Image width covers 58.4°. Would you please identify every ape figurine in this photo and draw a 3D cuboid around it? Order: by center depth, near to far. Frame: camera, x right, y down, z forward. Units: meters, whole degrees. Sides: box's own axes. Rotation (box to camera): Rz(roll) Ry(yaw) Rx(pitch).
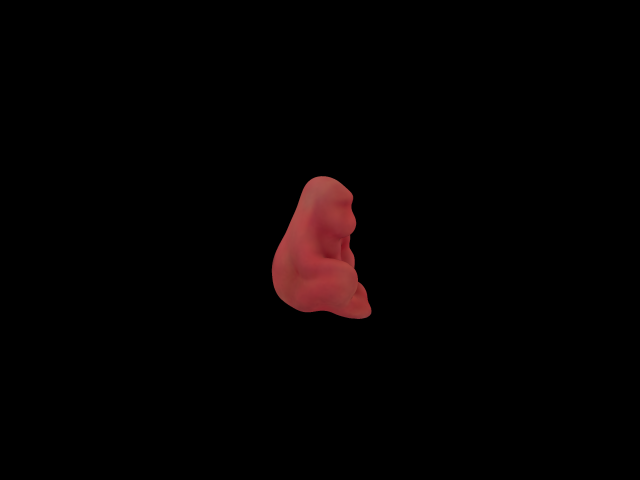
[{"bbox_3d":[0.004,0.001,0.400,0.076,0.092,0.078,8,24,19],"label":"ape figurine"}]
